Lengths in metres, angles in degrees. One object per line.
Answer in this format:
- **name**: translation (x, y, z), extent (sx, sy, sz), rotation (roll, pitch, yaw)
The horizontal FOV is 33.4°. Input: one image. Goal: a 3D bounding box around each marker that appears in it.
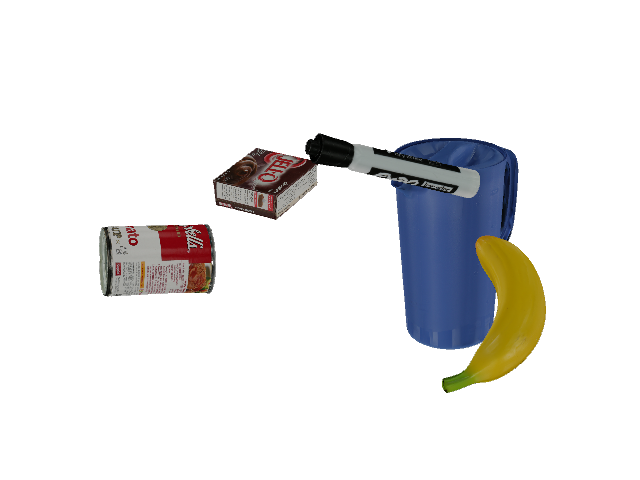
- **marker**: translation (0.046, -0.047, 0.676), extent (0.121, 0.020, 0.020), rotation (11, -5, -24)

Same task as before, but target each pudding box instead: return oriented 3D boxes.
- **pudding box**: translation (-0.067, -0.072, 1.326), extent (0.090, 0.039, 0.113), rotation (13, 34, 23)

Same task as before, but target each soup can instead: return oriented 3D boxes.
- **soup can**: translation (-0.158, 0.019, 1.025), extent (0.102, 0.068, 0.069), rotation (-1, 0, -18)

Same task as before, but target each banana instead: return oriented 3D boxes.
- **banana**: translation (0.146, 0.050, 0.854), extent (0.070, 0.037, 0.197), rotation (5, 34, 15)

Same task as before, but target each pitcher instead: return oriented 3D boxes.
- **pitcher**: translation (0.165, 0.001, 1.298), extent (0.149, 0.243, 0.145), rotation (0, 23, 8)
